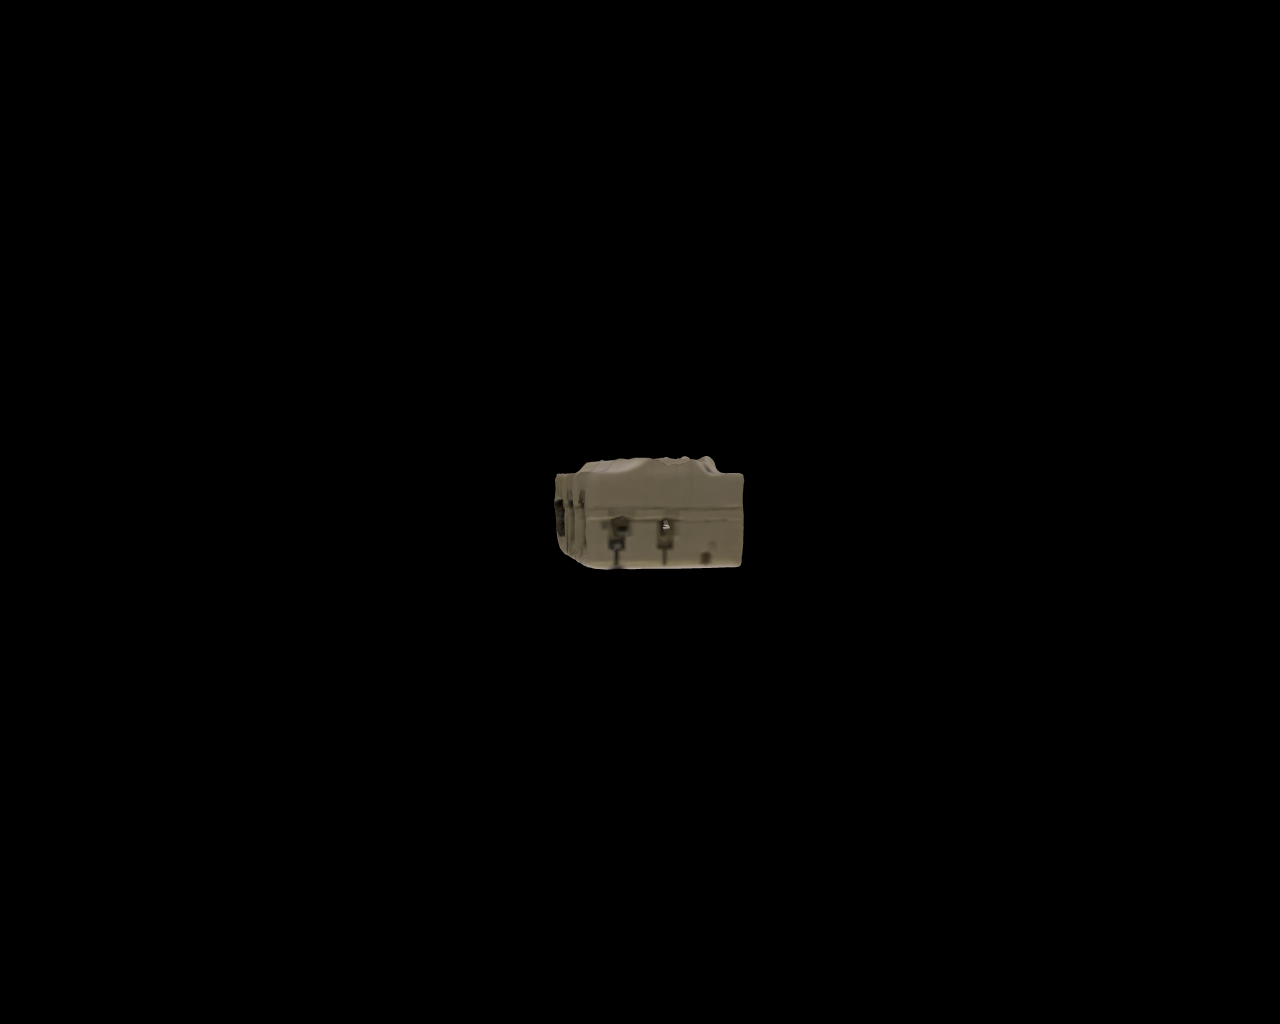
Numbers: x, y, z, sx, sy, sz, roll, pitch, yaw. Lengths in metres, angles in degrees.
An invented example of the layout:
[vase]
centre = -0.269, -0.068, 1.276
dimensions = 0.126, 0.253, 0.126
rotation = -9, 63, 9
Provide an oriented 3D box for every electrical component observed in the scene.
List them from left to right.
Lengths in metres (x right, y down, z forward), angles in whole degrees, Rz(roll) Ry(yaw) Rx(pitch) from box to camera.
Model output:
[electrical component]
centre = 0.001, -0.003, 0.650
dimensions = 0.089, 0.061, 0.150
rotation = -1, 3, -11
